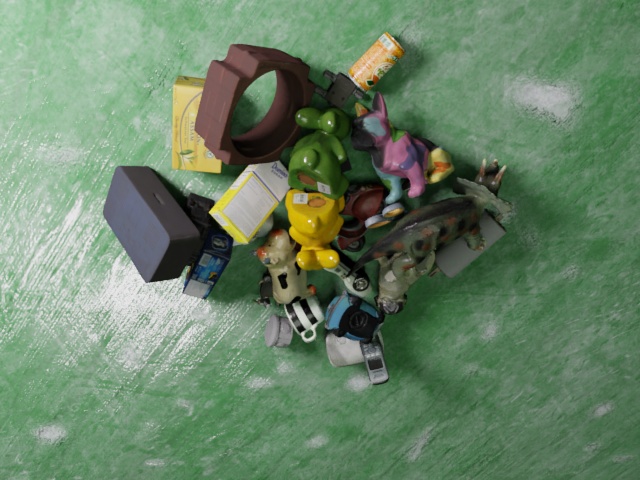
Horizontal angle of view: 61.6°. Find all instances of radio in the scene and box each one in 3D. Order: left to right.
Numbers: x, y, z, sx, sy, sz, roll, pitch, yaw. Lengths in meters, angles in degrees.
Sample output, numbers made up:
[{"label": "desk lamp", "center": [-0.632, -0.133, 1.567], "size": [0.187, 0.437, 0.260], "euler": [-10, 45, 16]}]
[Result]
[{"label": "radio", "center": [-0.336, -0.032, 1.051], "size": [0.073, 0.230, 0.131], "euler": [-5, 134, -47]}]

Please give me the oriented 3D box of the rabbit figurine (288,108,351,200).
[{"label": "rabbit figurine", "center": [0.001, -0.190, 1.037], "size": [0.121, 0.170, 0.159], "euler": [13, 158, 21]}]

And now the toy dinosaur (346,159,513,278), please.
[{"label": "toy dinosaur", "center": [0.238, -0.030, 1.126], "size": [0.405, 0.131, 0.192], "euler": [-26, 145, -10]}]

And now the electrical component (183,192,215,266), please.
[{"label": "electrical component", "center": [-0.264, -0.029, 1.113], "size": [0.058, 0.134, 0.114], "euler": [21, 119, -20]}]

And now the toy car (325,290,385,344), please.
[{"label": "toy car", "center": [0.075, 0.181, 1.311], "size": [0.161, 0.103, 0.109], "euler": [25, 95, -33]}]

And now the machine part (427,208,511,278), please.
[{"label": "machine part", "center": [0.345, 0.008, 1.253], "size": [0.079, 0.079, 0.243], "euler": [37, 112, -26]}]

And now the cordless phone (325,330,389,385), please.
[{"label": "cordless phone", "center": [0.094, 0.295, 1.339], "size": [0.147, 0.184, 0.088], "euler": [-13, 127, 0]}]

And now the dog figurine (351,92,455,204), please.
[{"label": "dog figurine", "center": [0.156, -0.195, 1.081], "size": [0.191, 0.108, 0.219], "euler": [-35, 105, -26]}]

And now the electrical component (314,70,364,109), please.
[{"label": "electrical component", "center": [0.038, -0.291, 1.054], "size": [0.094, 0.021, 0.063], "euler": [25, 116, -22]}]

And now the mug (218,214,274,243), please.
[{"label": "mug", "center": [-0.152, -0.040, 1.143], "size": [0.107, 0.110, 0.080], "euler": [17, 128, -29]}]

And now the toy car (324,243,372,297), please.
[{"label": "toy car", "center": [0.047, 0.058, 1.246], "size": [0.056, 0.074, 0.201], "euler": [-42, 118, 17]}]

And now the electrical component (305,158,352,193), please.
[{"label": "electrical component", "center": [0.011, -0.130, 1.133], "size": [0.119, 0.048, 0.074], "euler": [-16, 133, 4]}]

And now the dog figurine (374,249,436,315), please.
[{"label": "dog figurine", "center": [0.206, 0.087, 1.287], "size": [0.172, 0.121, 0.190], "euler": [-18, 141, -1]}]

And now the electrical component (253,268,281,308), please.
[{"label": "electrical component", "center": [-0.116, 0.117, 1.279], "size": [0.078, 0.045, 0.102], "euler": [14, 119, -14]}]

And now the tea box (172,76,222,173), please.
[{"label": "tea box", "center": [-0.233, -0.220, 1.036], "size": [0.098, 0.068, 0.169], "euler": [3, 121, -9]}]

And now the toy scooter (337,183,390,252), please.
[{"label": "toy scooter", "center": [0.063, -0.057, 1.177], "size": [0.135, 0.075, 0.183], "euler": [19, 123, -18]}]

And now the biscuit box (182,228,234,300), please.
[{"label": "biscuit box", "center": [-0.246, 0.056, 1.170], "size": [0.059, 0.063, 0.202], "euler": [19, 142, -17]}]

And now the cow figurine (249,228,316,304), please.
[{"label": "cow figurine", "center": [-0.082, 0.059, 1.189], "size": [0.127, 0.086, 0.194], "euler": [-29, 129, -31]}]

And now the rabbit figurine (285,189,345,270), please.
[{"label": "rabbit figurine", "center": [-0.002, -0.003, 1.100], "size": [0.122, 0.162, 0.173], "euler": [-5, 131, -7]}]

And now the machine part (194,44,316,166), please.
[{"label": "machine part", "center": [-0.117, -0.242, 0.972], "size": [0.201, 0.087, 0.200], "euler": [-13, 134, -47]}]
